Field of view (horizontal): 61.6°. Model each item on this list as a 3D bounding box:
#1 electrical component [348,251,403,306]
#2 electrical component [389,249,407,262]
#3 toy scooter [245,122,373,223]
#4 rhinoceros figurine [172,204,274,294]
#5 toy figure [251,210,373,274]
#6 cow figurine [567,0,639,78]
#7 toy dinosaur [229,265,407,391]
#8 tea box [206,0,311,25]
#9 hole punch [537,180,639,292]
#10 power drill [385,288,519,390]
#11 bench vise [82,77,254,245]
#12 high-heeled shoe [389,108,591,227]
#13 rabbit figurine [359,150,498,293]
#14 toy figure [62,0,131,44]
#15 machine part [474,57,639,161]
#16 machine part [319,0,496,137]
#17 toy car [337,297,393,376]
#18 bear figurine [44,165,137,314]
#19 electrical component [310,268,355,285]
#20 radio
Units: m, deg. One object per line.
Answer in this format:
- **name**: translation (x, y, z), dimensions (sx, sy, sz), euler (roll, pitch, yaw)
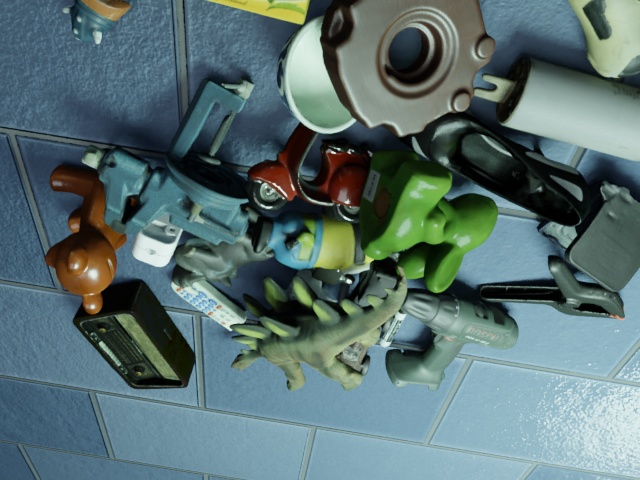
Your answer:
- **electrical component**: translation (0.084, 0.070, 0.819), dimensions (0.048, 0.075, 0.119), euler (18, 128, -7)
- **electrical component**: translation (0.125, -0.008, 0.738), dimensions (0.078, 0.045, 0.102), euler (37, 94, -32)
- **toy scooter**: translation (0.003, -0.096, 0.673), dimensions (0.184, 0.075, 0.135), euler (6, 108, -26)
- **rhinoceros figurine**: translation (-0.151, 0.019, 0.815), dimensions (0.190, 0.073, 0.112), euler (-22, 136, 23)
- **toy figure**: translation (-0.001, -0.001, 0.741), dimensions (0.180, 0.082, 0.089), euler (11, 127, -20)
- **cow figurine**: translation (0.271, -0.241, 0.509), dimensions (0.127, 0.085, 0.194), euler (-26, 124, 20)
- **toy dinosaur**: translation (-0.013, 0.135, 0.787), dimensions (0.198, 0.105, 0.471), euler (35, 140, -26)
- **tea box**: translation (-0.085, -0.287, 0.526), dimensions (0.170, 0.068, 0.098), euler (13, 133, -2)
- **hole punch**: translation (0.369, -0.012, 0.708), dimensions (0.142, 0.092, 0.115), euler (32, 103, -17)
- **power drill**: translation (0.184, 0.157, 0.868), dimensions (0.232, 0.086, 0.207), euler (12, 129, -20)
- **bench vise**: translation (-0.168, -0.106, 0.676), dimensions (0.223, 0.129, 0.240), euler (31, 109, -6)
- **high-heeled shoe**: translation (0.182, -0.086, 0.616), dimensions (0.249, 0.145, 0.086), euler (12, 131, -4)
- **rabbit figurine**: translation (0.143, -0.019, 0.650), dimensions (0.170, 0.121, 0.159), euler (9, 98, -23)
- **toy figure**: translation (-0.224, -0.274, 0.566), dimensions (0.058, 0.064, 0.154), euler (-5, 151, -41)
- **machine part**: translation (0.290, -0.143, 0.594), dimensions (0.243, 0.079, 0.079), euler (14, 132, -3)
- **machine part**: translation (0.090, -0.195, 0.552), dimensions (0.179, 0.056, 0.179), euler (-8, 122, -13)
- **toy car**: translation (0.061, 0.172, 0.927), dimensions (0.089, 0.053, 0.202), euler (19, 133, 0)
- **bear figurine**: translation (-0.323, -0.003, 0.731), dimensions (0.132, 0.196, 0.120), euler (3, 135, 7)
- **electrical component**: translation (0.018, 0.039, 0.836), dimensions (0.094, 0.021, 0.063), euler (22, 131, -11)
- **radio**: translation (-0.333, 0.181, 0.979), dimensions (0.131, 0.073, 0.229), euler (-8, 129, 15)
